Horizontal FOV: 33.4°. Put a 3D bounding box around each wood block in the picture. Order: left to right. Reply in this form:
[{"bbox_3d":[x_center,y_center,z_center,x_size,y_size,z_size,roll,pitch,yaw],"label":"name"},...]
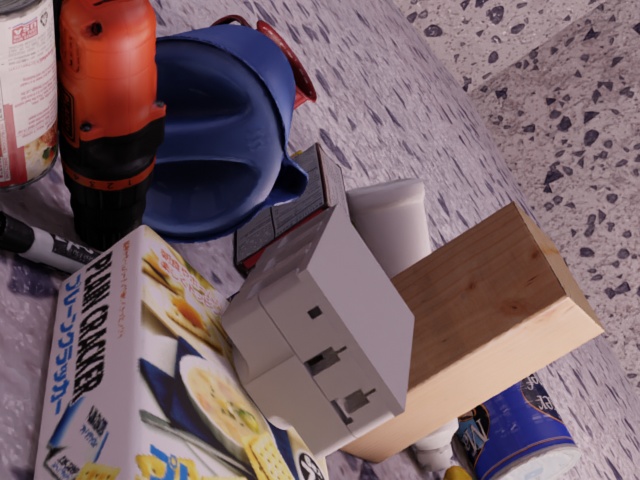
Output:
[{"bbox_3d":[0.091,0.074,0.801,0.090,0.206,0.090,35,26,-52],"label":"wood block"}]

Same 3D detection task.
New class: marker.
[{"bbox_3d":[-0.139,0.009,0.582,0.121,0.020,0.020,32,29,-57],"label":"marker"}]

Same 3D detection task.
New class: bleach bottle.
[{"bbox_3d":[0.076,0.075,0.909,0.102,0.068,0.251,-140,-143,-85],"label":"bleach bottle"}]

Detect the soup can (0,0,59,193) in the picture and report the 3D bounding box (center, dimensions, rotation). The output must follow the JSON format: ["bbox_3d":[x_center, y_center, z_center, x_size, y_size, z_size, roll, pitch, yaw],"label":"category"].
[{"bbox_3d":[-0.161,-0.081,0.511,0.068,0.068,0.102,-108,-159,-43],"label":"soup can"}]

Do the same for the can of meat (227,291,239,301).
[{"bbox_3d":[-0.016,0.060,0.735,0.102,0.084,0.057,39,23,-50],"label":"can of meat"}]

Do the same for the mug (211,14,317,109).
[{"bbox_3d":[-0.069,-0.157,1.014,0.117,0.082,0.093,56,16,-2],"label":"mug"}]

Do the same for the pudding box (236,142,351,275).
[{"bbox_3d":[-0.023,-0.020,0.860,0.039,0.090,0.113,49,17,-28],"label":"pudding box"}]

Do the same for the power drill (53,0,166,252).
[{"bbox_3d":[-0.150,-0.105,0.607,0.188,0.057,0.185,51,-33,27],"label":"power drill"}]

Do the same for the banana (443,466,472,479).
[{"bbox_3d":[0.106,0.224,0.862,0.070,0.037,0.197,61,16,13],"label":"banana"}]

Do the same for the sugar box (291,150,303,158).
[{"bbox_3d":[-0.007,0.001,0.954,0.093,0.048,0.176,53,18,-26],"label":"sugar box"}]

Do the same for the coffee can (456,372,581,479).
[{"bbox_3d":[0.184,0.175,1.075,0.102,0.103,0.140,34,27,-55],"label":"coffee can"}]

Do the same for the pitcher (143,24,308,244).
[{"bbox_3d":[-0.090,-0.098,0.778,0.242,0.145,0.149,-79,146,-73],"label":"pitcher"}]
